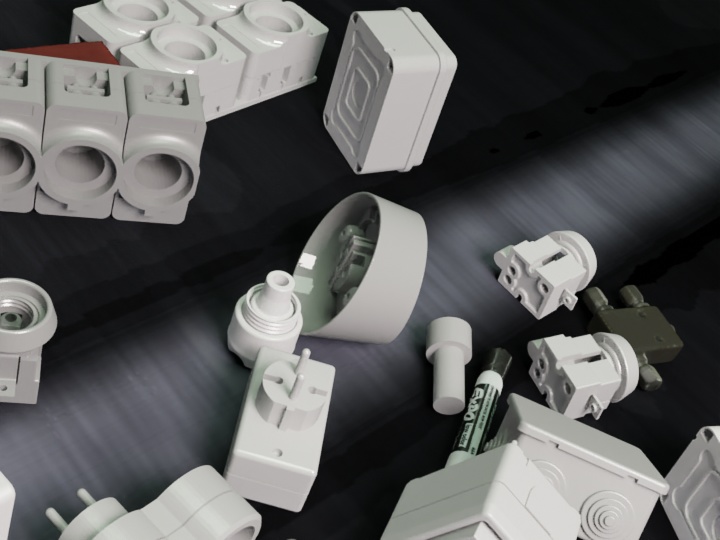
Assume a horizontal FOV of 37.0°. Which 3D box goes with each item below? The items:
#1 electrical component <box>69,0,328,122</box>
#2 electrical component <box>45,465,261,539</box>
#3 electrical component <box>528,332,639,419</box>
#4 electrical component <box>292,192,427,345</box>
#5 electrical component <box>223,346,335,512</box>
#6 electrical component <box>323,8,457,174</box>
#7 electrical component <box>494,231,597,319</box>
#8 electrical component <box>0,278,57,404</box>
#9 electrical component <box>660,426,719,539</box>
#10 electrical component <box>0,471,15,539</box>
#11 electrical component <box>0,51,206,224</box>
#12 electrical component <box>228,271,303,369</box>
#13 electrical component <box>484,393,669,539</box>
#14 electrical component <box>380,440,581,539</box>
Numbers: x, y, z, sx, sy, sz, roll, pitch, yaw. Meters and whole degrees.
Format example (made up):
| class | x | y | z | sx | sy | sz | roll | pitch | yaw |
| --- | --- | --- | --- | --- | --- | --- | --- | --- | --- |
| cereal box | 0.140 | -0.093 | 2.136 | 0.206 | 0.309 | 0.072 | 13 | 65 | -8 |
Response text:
| class | x | y | z | sx | sy | sz | roll | pitch | yaw |
| --- | --- | --- | --- | --- | --- | --- | --- | --- | --- |
| electrical component | -0.126 | -0.182 | 0.862 | 0.105 | 0.060 | 0.186 | 40 | 43 | 20 |
| electrical component | -0.121 | 0.136 | 0.520 | 0.074 | 0.052 | 0.138 | 40 | 43 | 20 |
| electrical component | 0.152 | 0.069 | 0.722 | 0.055 | 0.048 | 0.066 | -10 | 49 | -22 |
| electrical component | 0.000 | 0.000 | 0.693 | 0.064 | 0.099 | 0.099 | 15 | 40 | -18 |
| electrical component | -0.041 | 0.076 | 0.604 | 0.047 | 0.075 | 0.083 | 17 | 40 | -6 |
| electrical component | 0.022 | -0.139 | 0.841 | 0.057 | 0.113 | 0.078 | -9 | 49 | -28 |
| electrical component | 0.141 | 0.000 | 0.793 | 0.055 | 0.048 | 0.066 | -26 | 59 | -33 |
| electrical component | -0.194 | 0.038 | 0.593 | 0.048 | 0.055 | 0.066 | 6 | 42 | -18 |
| electrical component | 0.238 | 0.154 | 0.640 | 0.057 | 0.078 | 0.113 | 1 | 44 | -19 |
| electrical component | -0.210 | 0.104 | 0.473 | 0.109 | 0.108 | 0.056 | 41 | 41 | 21 |
| electrical component | -0.184 | -0.083 | 0.705 | 0.150 | 0.089 | 0.061 | 4 | 43 | -20 |
| electrical component | -0.056 | 0.028 | 0.661 | 0.043 | 0.062 | 0.043 | 12 | 41 | -11 |
| electrical component | 0.121 | 0.118 | 0.623 | 0.100 | 0.048 | 0.100 | 24 | 5 | 2 |
| electrical component | 0.056 | 0.143 | 0.565 | 0.061 | 0.096 | 0.061 | 49 | 39 | -13 |
